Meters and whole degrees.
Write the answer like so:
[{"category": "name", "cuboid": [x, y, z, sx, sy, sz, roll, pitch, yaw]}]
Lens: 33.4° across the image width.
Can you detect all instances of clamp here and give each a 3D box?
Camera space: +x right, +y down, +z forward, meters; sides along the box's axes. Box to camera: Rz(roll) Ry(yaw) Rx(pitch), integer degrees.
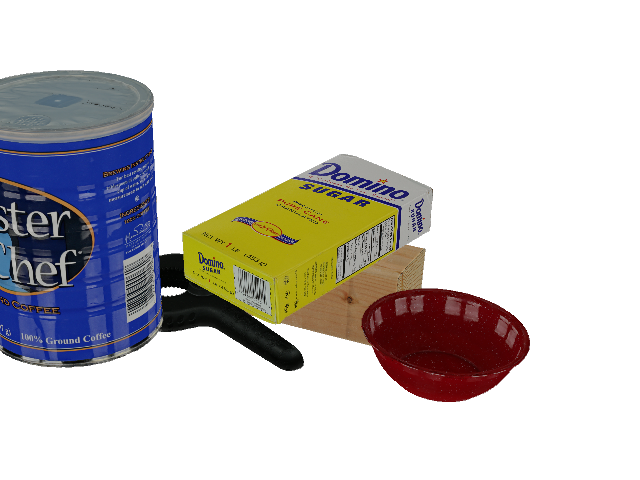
[{"category": "clamp", "cuboid": [-0.103, 0.056, 0.980, 0.210, 0.036, 0.164, 0, 37, -2]}]

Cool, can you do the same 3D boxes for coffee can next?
[{"category": "coffee can", "cuboid": [-0.143, -0.014, 0.605, 0.103, 0.140, 0.103, 1, 26, -1]}]

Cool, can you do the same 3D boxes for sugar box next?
[{"category": "sugar box", "cuboid": [-0.006, -0.007, 0.785, 0.093, 0.048, 0.175, 25, 41, 34]}]

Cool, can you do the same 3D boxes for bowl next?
[{"category": "bowl", "cuboid": [0.118, 0.108, 1.033, 0.162, 0.055, 0.162, 3, 27, -2]}]

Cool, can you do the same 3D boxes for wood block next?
[{"category": "wood block", "cuboid": [0.000, 0.042, 1.174, 0.206, 0.091, 0.090, 13, 25, 21]}]
